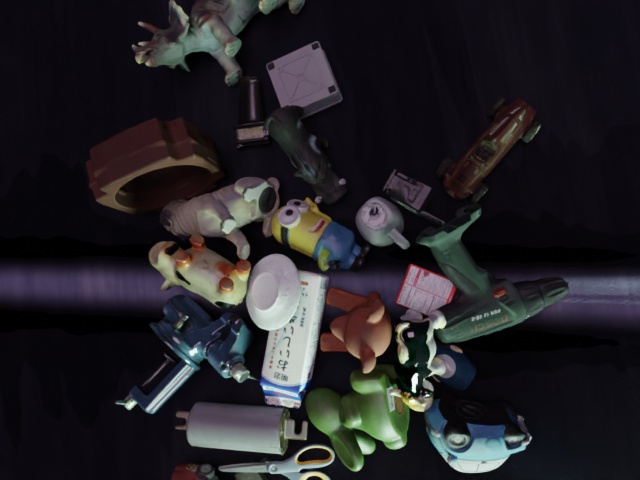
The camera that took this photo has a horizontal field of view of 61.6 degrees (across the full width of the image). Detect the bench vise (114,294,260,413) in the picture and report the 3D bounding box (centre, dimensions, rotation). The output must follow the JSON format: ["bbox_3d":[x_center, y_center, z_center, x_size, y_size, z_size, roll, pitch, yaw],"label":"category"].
[{"bbox_3d":[-0.236,0.214,0.939,0.224,0.128,0.240,39,76,20],"label":"bench vise"}]

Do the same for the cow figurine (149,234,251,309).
[{"bbox_3d":[-0.217,0.057,0.953,0.195,0.127,0.085,25,49,14],"label":"cow figurine"}]

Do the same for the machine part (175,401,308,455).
[{"bbox_3d":[-0.141,0.327,0.939,0.243,0.079,0.079,1,85,11],"label":"machine part"}]

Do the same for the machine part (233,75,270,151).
[{"bbox_3d":[-0.131,-0.243,1.016,0.084,0.039,0.138,-8,85,20],"label":"machine part"}]

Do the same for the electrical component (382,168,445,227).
[{"bbox_3d":[0.168,-0.070,0.915,0.119,0.074,0.047,30,92,17],"label":"electrical component"}]

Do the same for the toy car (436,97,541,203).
[{"bbox_3d":[0.287,-0.154,0.911,0.089,0.053,0.202,42,95,16],"label":"toy car"}]

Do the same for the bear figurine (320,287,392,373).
[{"bbox_3d":[0.052,0.140,0.856,0.132,0.196,0.120,7,89,13],"label":"bear figurine"}]

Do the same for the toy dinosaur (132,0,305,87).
[{"bbox_3d":[-0.168,-0.442,1.009,0.192,0.131,0.405,43,88,12],"label":"toy dinosaur"}]

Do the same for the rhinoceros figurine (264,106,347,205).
[{"bbox_3d":[-0.020,-0.148,0.938,0.073,0.112,0.190,-34,104,11],"label":"rhinoceros figurine"}]

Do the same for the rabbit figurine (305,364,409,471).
[{"bbox_3d":[0.060,0.288,0.900,0.170,0.121,0.159,-13,88,29],"label":"rabbit figurine"}]

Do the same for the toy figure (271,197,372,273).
[{"bbox_3d":[-0.004,-0.001,0.941,0.180,0.082,0.089,31,118,7],"label":"toy figure"}]

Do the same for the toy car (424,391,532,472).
[{"bbox_3d":[0.243,0.313,0.855,0.162,0.109,0.102,4,108,1],"label":"toy car"}]

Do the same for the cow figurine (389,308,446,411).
[{"bbox_3d":[0.145,0.193,0.817,0.068,0.098,0.167,5,102,32],"label":"cow figurine"}]

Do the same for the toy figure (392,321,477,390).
[{"bbox_3d":[0.186,0.185,0.895,0.155,0.057,0.064,34,73,15],"label":"toy figure"}]

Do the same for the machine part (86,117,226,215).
[{"bbox_3d":[-0.287,-0.128,0.953,0.201,0.201,0.087,-24,78,9],"label":"machine part"}]

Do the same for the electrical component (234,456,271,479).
[{"bbox_3d":[-0.117,0.428,0.952,0.094,0.021,0.063,-39,78,5],"label":"electrical component"}]

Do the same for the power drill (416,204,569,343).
[{"bbox_3d":[0.262,0.048,0.862,0.232,0.086,0.207,-28,103,-1],"label":"power drill"}]

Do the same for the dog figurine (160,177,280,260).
[{"bbox_3d":[-0.184,-0.065,0.988,0.191,0.121,0.172,19,48,33],"label":"dog figurine"}]

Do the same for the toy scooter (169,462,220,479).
[{"bbox_3d":[-0.181,0.458,0.922,0.135,0.075,0.184,-37,79,32],"label":"toy scooter"}]

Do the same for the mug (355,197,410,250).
[{"bbox_3d":[0.105,-0.024,0.907,0.081,0.107,0.109,-42,76,7],"label":"mug"}]
